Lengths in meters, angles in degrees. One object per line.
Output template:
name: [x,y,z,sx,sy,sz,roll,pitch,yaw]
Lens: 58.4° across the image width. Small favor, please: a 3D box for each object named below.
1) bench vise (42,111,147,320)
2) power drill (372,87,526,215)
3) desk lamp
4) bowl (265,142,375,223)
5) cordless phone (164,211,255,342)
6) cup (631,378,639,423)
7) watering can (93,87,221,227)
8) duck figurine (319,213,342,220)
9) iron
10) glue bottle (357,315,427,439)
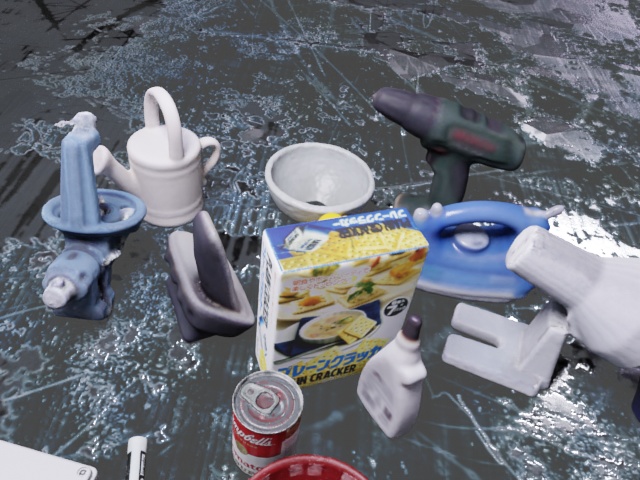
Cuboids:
bench vise: [-0.267,-0.024,0.677,0.122,0.220,0.207,-7,46,-16]
power drill: [0.175,-0.115,0.857,0.229,0.208,0.075,10,44,1]
desk lamp: [0.271,0.086,0.662,0.203,0.213,0.118,19,44,10]
bowl: [-0.004,-0.074,0.880,0.167,0.075,0.167,5,44,-5]
cordless phone: [-0.135,0.019,0.682,0.094,0.185,0.147,-16,49,-24]
cup: [0.420,0.192,0.665,0.092,0.095,0.117,-22,52,-28]
watering can: [-0.223,-0.117,0.800,0.100,0.194,0.173,31,48,21]
duck figurine: [0.007,0.003,0.795,0.105,0.086,0.077,-30,56,-33]
iron: [0.202,-0.002,0.794,0.258,0.141,0.118,4,44,-6]
glue bottle: [0.083,0.137,0.606,0.037,0.173,0.078,-18,50,-26]
